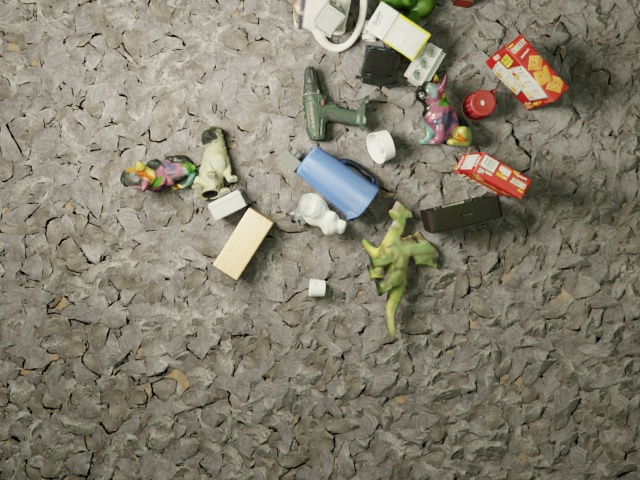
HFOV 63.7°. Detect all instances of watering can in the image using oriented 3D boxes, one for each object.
[{"bbox_3d":[0.036,-0.748,1.547,0.224,0.341,0.106,7,23,-5],"label":"watering can"}]

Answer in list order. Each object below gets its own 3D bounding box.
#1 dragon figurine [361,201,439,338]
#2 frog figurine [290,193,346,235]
[{"bbox_3d":[0.269,0.081,1.626,0.243,0.408,0.122,-17,6,-9],"label":"dragon figurine"},{"bbox_3d":[0.005,-0.080,1.580,0.159,0.125,0.135,7,-25,16],"label":"frog figurine"}]
